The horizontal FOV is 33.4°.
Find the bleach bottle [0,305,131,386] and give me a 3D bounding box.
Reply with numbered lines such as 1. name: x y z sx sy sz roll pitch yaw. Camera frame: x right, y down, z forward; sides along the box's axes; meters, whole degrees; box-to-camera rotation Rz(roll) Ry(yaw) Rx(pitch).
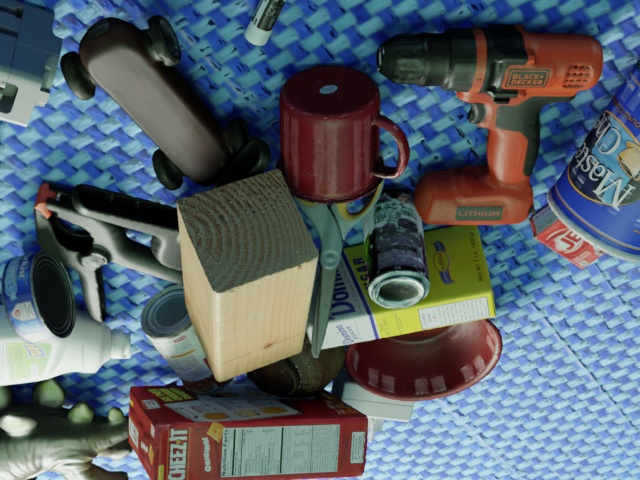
1. bleach bottle: -0.317 0.109 1.070 0.250 0.068 0.103 1 137 -10

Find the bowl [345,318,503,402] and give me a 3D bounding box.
1. bowl: 0.104 0.099 1.104 0.162 0.055 0.162 -3 136 -3

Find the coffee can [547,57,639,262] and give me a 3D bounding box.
1. coffee can: 0.271 -0.067 0.893 0.102 0.103 0.140 17 121 -22

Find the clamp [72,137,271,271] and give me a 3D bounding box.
1. clamp: -0.101 -0.019 0.935 0.164 0.036 0.210 -17 154 7

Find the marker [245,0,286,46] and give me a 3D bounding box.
1. marker: -0.026 -0.199 0.805 0.020 0.020 0.121 15 133 -20

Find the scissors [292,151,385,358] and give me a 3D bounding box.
1. scissors: -0.006 0.001 0.955 0.096 0.016 0.202 22 101 -7

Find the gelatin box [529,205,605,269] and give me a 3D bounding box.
1. gelatin box: 0.256 -0.019 1.013 0.073 0.030 0.089 30 126 -30

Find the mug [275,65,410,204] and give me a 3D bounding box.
1. mug: 0.018 -0.085 0.869 0.117 0.093 0.081 21 136 23

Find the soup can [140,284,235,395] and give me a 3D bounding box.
1. soup can: -0.130 0.100 1.073 0.068 0.068 0.102 -16 135 11

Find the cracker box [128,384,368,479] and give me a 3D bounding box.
1. cracker box: -0.078 0.197 1.094 0.213 0.164 0.072 1 94 -19

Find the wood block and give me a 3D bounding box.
1. wood block: -0.065 0.037 0.925 0.090 0.090 0.206 -19 156 -14

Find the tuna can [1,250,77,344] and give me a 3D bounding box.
1. tuna can: -0.262 0.054 0.999 0.034 0.086 0.086 -13 136 10

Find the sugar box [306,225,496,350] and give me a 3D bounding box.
1. sugar box: 0.071 0.043 1.015 0.176 0.093 0.048 -10 136 5

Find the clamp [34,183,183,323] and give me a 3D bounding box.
1. clamp: -0.213 0.015 0.998 0.120 0.039 0.171 -34 126 20

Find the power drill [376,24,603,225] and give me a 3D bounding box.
1. power drill: 0.130 -0.095 0.900 0.184 0.057 0.188 1 136 -6
